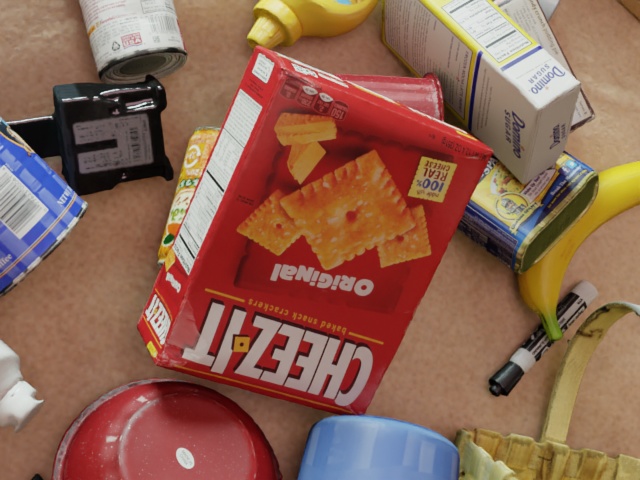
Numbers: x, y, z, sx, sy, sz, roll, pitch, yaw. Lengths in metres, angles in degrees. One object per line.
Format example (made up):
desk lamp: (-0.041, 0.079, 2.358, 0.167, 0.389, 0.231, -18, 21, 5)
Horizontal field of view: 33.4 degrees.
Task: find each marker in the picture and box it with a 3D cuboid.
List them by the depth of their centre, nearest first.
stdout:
marker: (0.175, 0.078, 0.840, 0.121, 0.020, 0.020, -44, 92, -17)

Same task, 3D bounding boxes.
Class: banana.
banana: (0.216, -0.009, 0.857, 0.069, 0.037, 0.197, 44, 72, -2)

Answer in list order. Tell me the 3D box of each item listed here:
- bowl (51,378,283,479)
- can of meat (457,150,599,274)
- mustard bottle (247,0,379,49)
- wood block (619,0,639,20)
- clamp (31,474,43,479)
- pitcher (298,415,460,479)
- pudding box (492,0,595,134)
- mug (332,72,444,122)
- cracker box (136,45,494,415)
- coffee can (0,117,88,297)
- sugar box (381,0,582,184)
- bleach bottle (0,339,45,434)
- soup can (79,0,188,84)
bowl: (-0.093, 0.155, 0.709, 0.162, 0.055, 0.162, 11, 54, -16)
can of meat: (0.151, -0.034, 0.818, 0.084, 0.057, 0.102, 38, 70, 25)
mustard bottle: (0.011, -0.216, 0.833, 0.096, 0.058, 0.191, 41, 73, -1)
wood block: (0.242, -0.293, 0.889, 0.206, 0.091, 0.090, 42, 73, -3)
clamp: (-0.250, 0.252, 0.689, 0.164, 0.036, 0.210, -8, 78, -15)
pitcher: (0.034, 0.245, 0.699, 0.149, 0.145, 0.242, 13, 67, -5)
pudding box: (0.166, -0.141, 0.828, 0.039, 0.090, 0.113, -29, 101, 10)
mug: (0.040, -0.071, 0.805, 0.081, 0.093, 0.117, 2, 115, -9)
cracker box: (-0.005, 0.001, 0.718, 0.164, 0.072, 0.214, 19, 103, -25)
coffee can: (-0.238, -0.038, 0.696, 0.140, 0.103, 0.102, 48, 72, -18)
sugar box: (0.114, -0.133, 0.790, 0.048, 0.093, 0.176, -34, 64, -16)
bleach bottle: (-0.281, 0.032, 0.679, 0.251, 0.103, 0.068, 39, 75, 2)
soup can: (-0.141, -0.172, 0.781, 0.068, 0.069, 0.102, -14, 84, -16)
